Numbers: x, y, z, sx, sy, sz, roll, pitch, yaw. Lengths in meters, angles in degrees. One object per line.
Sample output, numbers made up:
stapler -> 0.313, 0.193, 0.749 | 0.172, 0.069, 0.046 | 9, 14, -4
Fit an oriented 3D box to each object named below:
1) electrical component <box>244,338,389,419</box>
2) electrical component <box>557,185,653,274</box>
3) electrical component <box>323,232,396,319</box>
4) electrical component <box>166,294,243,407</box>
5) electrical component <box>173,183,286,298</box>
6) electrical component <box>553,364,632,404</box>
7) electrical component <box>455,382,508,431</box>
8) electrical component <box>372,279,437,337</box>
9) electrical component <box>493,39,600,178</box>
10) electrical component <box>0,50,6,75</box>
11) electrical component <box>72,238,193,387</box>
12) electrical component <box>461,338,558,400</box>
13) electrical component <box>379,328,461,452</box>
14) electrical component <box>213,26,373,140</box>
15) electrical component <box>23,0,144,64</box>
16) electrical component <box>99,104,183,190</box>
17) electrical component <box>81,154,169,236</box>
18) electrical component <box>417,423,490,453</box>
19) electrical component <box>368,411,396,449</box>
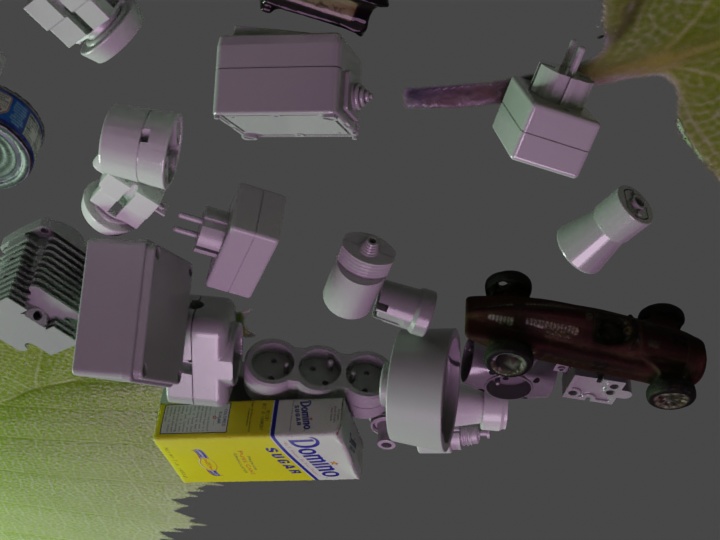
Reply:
electrical component -> -0.040, 0.111, 1.008 | 0.138, 0.052, 0.073 | 8, 143, -1
electrical component -> 0.184, -0.032, 0.796 | 0.044, 0.044, 0.065 | 25, 135, -23
electrical component -> 0.000, 0.000, 0.863 | 0.043, 0.043, 0.081 | 13, 143, -8
electrical component -> -0.137, 0.071, 0.951 | 0.059, 0.053, 0.095 | 5, 120, 2
electrical component -> -0.108, -0.027, 0.841 | 0.076, 0.047, 0.083 | 17, 142, -13
electrical component -> 0.200, 0.080, 0.927 | 0.066, 0.055, 0.048 | 9, 143, -3
electrical component -> 0.110, 0.128, 1.014 | 0.055, 0.045, 0.045 | 4, 143, 3
electrical component -> 0.037, 0.031, 0.903 | 0.046, 0.040, 0.040 | 17, 142, -4
electrical component -> 0.125, -0.109, 0.689 | 0.047, 0.065, 0.076 | 16, 113, -11
electrical component -> -0.318, -0.175, 0.668 | 0.105, 0.060, 0.186 | -7, 141, 17
electrical component -> -0.179, 0.036, 0.857 | 0.056, 0.108, 0.108 | 4, 172, 8
electrical component -> 0.136, 0.075, 0.941 | 0.077, 0.044, 0.079 | 11, 143, -6
electrical component -> 0.050, 0.102, 0.942 | 0.060, 0.108, 0.108 | 4, 143, 13
electrical component -> -0.038, -0.119, 0.686 | 0.096, 0.061, 0.062 | 1, 174, 14
electrical component -> -0.170, -0.163, 0.673 | 0.066, 0.048, 0.055 | -23, 126, 34
electrical component -> -0.155, -0.089, 0.763 | 0.047, 0.055, 0.055 | 12, 143, 0
electrical component -> -0.179, -0.057, 0.814 | 0.066, 0.048, 0.055 | 33, 131, -21
electrical component -> 0.089, 0.161, 1.065 | 0.078, 0.040, 0.040 | -2, 142, 11
electrical component -> 0.028, 0.140, 1.028 | 0.048, 0.062, 0.048 | 4, 142, 3
